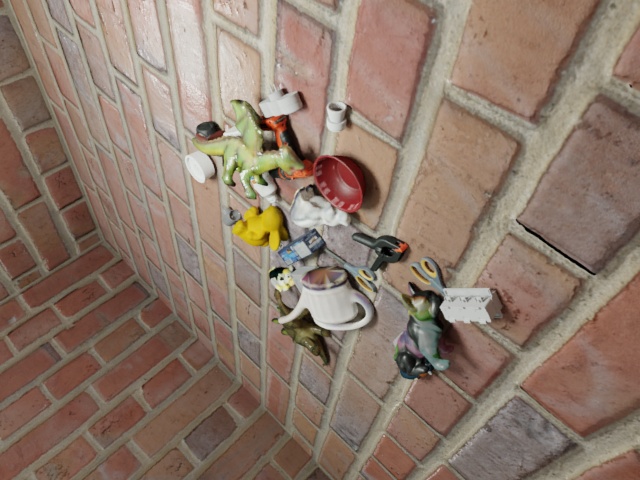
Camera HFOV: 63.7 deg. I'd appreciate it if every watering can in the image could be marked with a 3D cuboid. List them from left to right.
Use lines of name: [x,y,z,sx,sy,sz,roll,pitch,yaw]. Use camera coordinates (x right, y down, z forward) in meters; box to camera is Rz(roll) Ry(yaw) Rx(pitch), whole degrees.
watering can: [-0.005,0.190,1.606,0.347,0.106,0.220,-4,118,25]

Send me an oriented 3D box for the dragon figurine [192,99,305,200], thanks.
dragon figurine: [-0.209,-0.265,1.385,0.414,0.124,0.237,34,130,23]

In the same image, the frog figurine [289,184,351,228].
frog figurine: [0.004,-0.069,1.374,0.160,0.123,0.137,35,-179,11]
